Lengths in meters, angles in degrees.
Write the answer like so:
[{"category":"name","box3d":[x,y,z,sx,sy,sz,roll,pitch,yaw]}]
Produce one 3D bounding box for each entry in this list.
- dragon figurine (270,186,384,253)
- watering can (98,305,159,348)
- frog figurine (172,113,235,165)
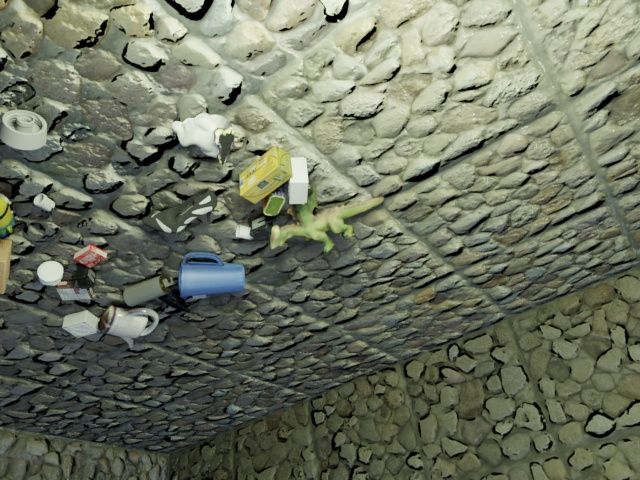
[{"category":"dragon figurine","box3d":[0.005,-0.088,1.754,0.409,0.125,0.238,-37,137,6]},{"category":"watering can","box3d":[-0.821,0.369,2.168,0.223,0.106,0.341,19,135,-32]},{"category":"frog figurine","box3d":[-0.323,-0.295,1.434,0.160,0.125,0.134,22,157,18]}]
